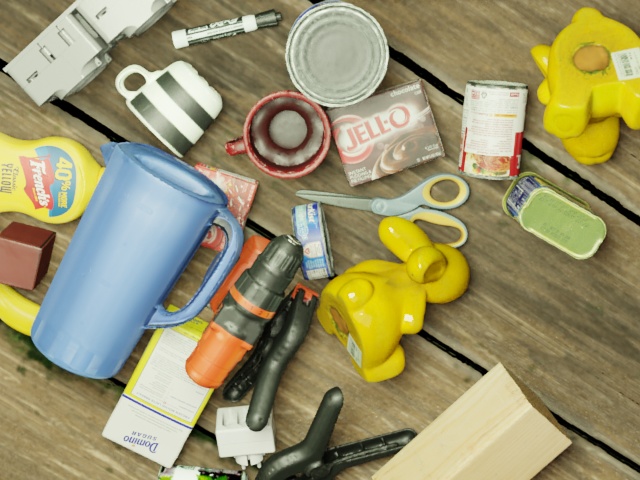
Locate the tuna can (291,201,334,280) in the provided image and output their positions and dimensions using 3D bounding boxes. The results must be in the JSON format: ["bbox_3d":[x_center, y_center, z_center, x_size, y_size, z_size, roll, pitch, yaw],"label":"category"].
[{"bbox_3d":[-0.008,0.001,1.187,0.034,0.086,0.086,-10,103,4],"label":"tuna can"}]

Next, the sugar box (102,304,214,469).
[{"bbox_3d":[-0.174,0.171,1.237,0.093,0.048,0.176,28,113,-6],"label":"sugar box"}]

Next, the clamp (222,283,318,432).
[{"bbox_3d":[-0.052,0.134,1.206,0.039,0.120,0.171,25,99,-28],"label":"clamp"}]

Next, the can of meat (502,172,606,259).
[{"bbox_3d":[0.261,-0.027,1.184,0.102,0.084,0.057,29,101,-7],"label":"can of meat"}]

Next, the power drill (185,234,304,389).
[{"bbox_3d":[-0.076,0.054,1.148,0.057,0.187,0.184,35,102,-7],"label":"power drill"}]

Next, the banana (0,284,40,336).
[{"bbox_3d":[-0.298,0.086,1.230,0.197,0.037,0.070,17,103,-4],"label":"banana"}]

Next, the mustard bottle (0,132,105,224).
[{"bbox_3d":[-0.306,-0.068,1.183,0.191,0.058,0.096,6,100,-2],"label":"mustard bottle"}]

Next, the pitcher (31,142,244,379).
[{"bbox_3d":[-0.201,0.029,1.138,0.144,0.149,0.243,21,105,-36],"label":"pitcher"}]

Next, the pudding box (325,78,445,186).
[{"bbox_3d":[0.072,-0.120,1.183,0.113,0.039,0.090,-18,102,4],"label":"pudding box"}]

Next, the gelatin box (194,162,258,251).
[{"bbox_3d":[-0.117,-0.035,1.206,0.073,0.030,0.089,18,102,-4],"label":"gelatin box"}]

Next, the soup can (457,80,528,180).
[{"bbox_3d":[0.189,-0.122,1.169,0.068,0.068,0.102,4,102,-1],"label":"soup can"}]

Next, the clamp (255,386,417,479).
[{"bbox_3d":[-0.007,0.252,1.245,0.210,0.036,0.164,-34,134,12],"label":"clamp"}]

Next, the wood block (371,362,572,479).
[{"bbox_3d":[0.173,0.254,1.235,0.206,0.090,0.090,-44,122,9],"label":"wood block"}]

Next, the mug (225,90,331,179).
[{"bbox_3d":[-0.047,-0.115,1.161,0.117,0.081,0.093,-19,103,4],"label":"mug"}]

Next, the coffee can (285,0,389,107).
[{"bbox_3d":[0.016,-0.197,1.113,0.103,0.140,0.103,0,103,-1],"label":"coffee can"}]

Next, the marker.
[{"bbox_3d":[-0.101,-0.232,1.166,0.121,0.020,0.020,-12,103,3],"label":"marker"}]

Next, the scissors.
[{"bbox_3d":[0.082,-0.054,1.211,0.201,0.016,0.096,24,100,-6],"label":"scissors"}]

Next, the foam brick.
[{"bbox_3d":[-0.332,0.017,1.193,0.051,0.078,0.053,15,102,-6],"label":"foam brick"}]
